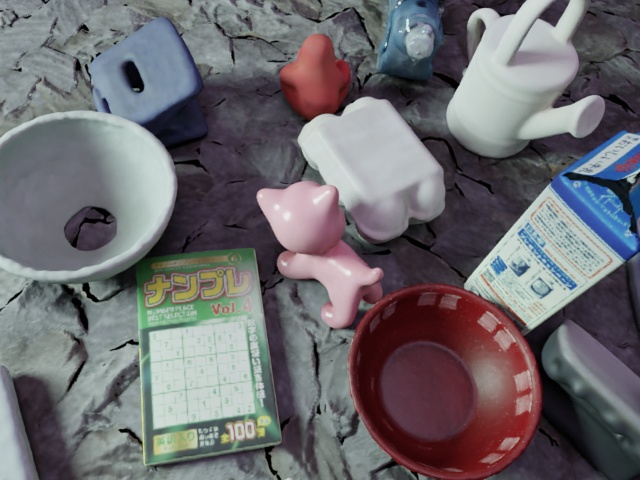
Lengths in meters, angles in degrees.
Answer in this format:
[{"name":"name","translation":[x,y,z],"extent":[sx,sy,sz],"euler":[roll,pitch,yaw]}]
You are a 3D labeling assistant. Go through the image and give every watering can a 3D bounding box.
[{"name":"watering can","translation":[0.211,-0.173,0.575],"extent":[0.172,0.194,0.101],"euler":[38,64,12]}]

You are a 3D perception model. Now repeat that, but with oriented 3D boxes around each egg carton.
[{"name":"egg carton","translation":[0.053,-0.071,0.568],"extent":[0.107,0.069,0.150],"euler":[-27,69,-21]}]

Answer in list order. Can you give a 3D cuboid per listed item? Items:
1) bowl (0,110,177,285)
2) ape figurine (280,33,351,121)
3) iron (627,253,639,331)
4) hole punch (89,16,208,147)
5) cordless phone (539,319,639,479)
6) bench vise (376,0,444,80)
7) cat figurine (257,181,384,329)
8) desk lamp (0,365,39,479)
[{"name":"bowl","translation":[-0.207,-0.028,0.502],"extent":[0.167,0.075,0.167],"euler":[4,62,-7]},{"name":"ape figurine","translation":[-0.003,-0.177,0.602],"extent":[0.078,0.092,0.076],"euler":[6,62,-5]},{"name":"iron","translation":[0.372,0.051,0.511],"extent":[0.119,0.141,0.258],"euler":[-5,63,-11]},{"name":"hole punch","translation":[-0.170,-0.148,0.562],"extent":[0.101,0.091,0.108],"euler":[-22,68,-19]},{"name":"cordless phone","translation":[0.258,0.109,0.438],"extent":[0.147,0.185,0.094],"euler":[42,64,14]},{"name":"bench vise","translation":[0.124,-0.295,0.611],"extent":[0.121,0.220,0.207],"euler":[-9,64,-13]},{"name":"cat figurine","translation":[0.005,0.002,0.494],"extent":[0.127,0.118,0.067],"euler":[43,65,14]},{"name":"desk lamp","translation":[-0.242,0.155,0.321],"extent":[0.118,0.213,0.203],"euler":[-21,67,-18]}]
